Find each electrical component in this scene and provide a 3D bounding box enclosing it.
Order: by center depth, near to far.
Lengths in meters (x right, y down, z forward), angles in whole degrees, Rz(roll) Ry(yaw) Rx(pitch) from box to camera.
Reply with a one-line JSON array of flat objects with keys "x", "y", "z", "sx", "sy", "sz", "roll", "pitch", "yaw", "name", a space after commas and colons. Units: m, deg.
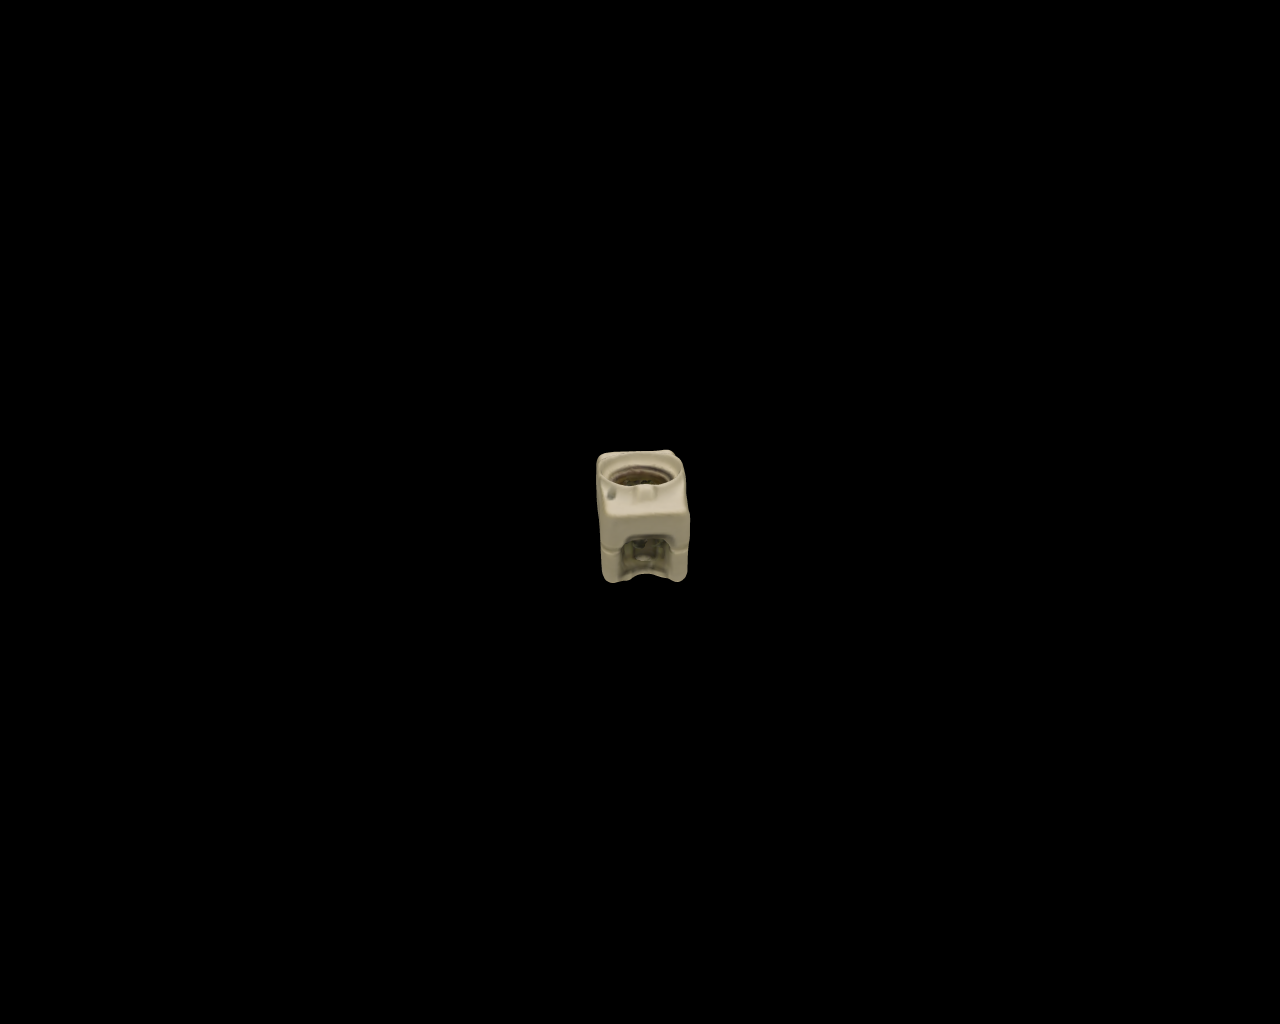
[{"x": 0.001, "y": -0.003, "z": 0.650, "sx": 0.050, "sy": 0.055, "sz": 0.090, "roll": -2, "pitch": 27, "yaw": -3, "name": "electrical component"}]
